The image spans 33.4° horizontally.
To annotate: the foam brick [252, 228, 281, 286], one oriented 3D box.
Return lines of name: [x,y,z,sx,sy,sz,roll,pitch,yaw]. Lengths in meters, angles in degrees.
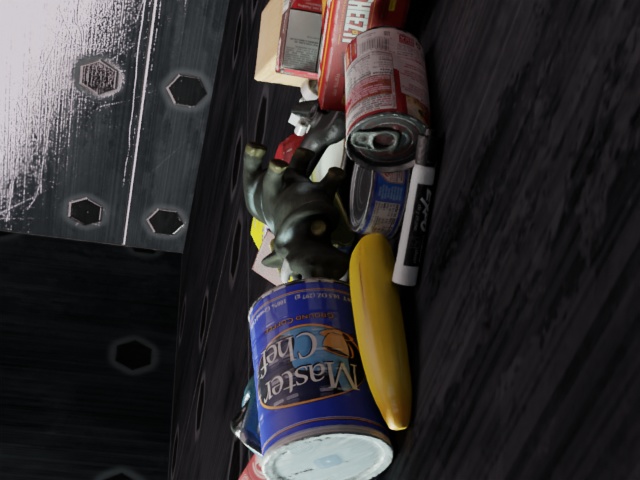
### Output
foam brick: [-0.037,0.010,1.236,0.051,0.053,0.078,-51,-9,-42]

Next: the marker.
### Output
marker: [0.074,-0.025,0.815,0.020,0.020,0.121,-127,46,-75]

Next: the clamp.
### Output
clamp: [0.004,-0.115,1.100,0.172,0.039,0.120,147,133,-61]

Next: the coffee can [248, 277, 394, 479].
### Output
coffee can: [-0.002,0.116,0.860,0.103,0.102,0.140,110,157,-50]

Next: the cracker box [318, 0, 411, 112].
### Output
cracker box: [0.037,-0.249,0.979,0.164,0.072,0.213,98,174,-57]

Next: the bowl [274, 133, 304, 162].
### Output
bowl: [-0.027,-0.068,1.288,0.162,0.055,0.162,-173,90,-79]

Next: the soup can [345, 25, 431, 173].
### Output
soup can: [0.053,-0.114,0.857,0.069,0.068,0.102,110,164,-51]

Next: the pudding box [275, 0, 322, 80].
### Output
pudding box: [0.005,-0.225,1.128,0.039,0.090,0.113,-175,93,-78]

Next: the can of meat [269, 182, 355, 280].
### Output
can of meat: [-0.007,0.001,1.100,0.102,0.057,0.084,-111,31,-43]

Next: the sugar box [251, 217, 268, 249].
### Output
sugar box: [-0.060,-0.028,1.459,0.176,0.048,0.093,-122,41,-76]

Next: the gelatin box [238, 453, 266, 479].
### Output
gelatin box: [-0.031,0.231,1.001,0.089,0.030,0.073,41,107,34]

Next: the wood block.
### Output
wood block: [-0.016,-0.239,1.251,0.206,0.090,0.091,-179,96,-79]

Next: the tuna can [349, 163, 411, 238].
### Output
tuna can: [0.050,-0.046,0.916,0.086,0.033,0.086,-173,90,-79]

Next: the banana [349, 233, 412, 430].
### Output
banana: [0.050,0.055,0.844,0.069,0.037,0.198,57,-160,-37]
